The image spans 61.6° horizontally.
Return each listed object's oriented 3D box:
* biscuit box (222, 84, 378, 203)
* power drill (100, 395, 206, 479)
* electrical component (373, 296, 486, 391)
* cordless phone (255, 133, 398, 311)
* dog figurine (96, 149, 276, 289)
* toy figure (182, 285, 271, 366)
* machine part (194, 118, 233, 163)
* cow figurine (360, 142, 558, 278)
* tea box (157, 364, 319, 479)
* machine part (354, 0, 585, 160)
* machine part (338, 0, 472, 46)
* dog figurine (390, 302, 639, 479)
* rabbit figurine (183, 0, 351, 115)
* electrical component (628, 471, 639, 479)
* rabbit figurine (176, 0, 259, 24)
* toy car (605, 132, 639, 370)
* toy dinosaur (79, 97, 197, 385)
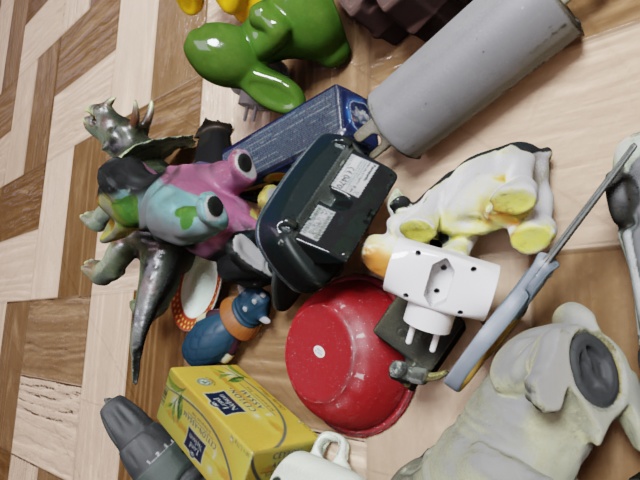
[{"bbox_3d":[-0.029,-0.101,0.612,0.203,0.059,0.063,-18,68,42],"label":"biscuit box"},{"bbox_3d":[-0.196,0.313,0.636,0.232,0.086,0.207,39,115,11],"label":"power drill"},{"bbox_3d":[0.089,0.074,0.450,0.078,0.045,0.102,40,84,26],"label":"electrical component"},{"bbox_3d":[-0.001,-0.002,0.547,0.089,0.184,0.146,29,62,7],"label":"cordless phone"},{"bbox_3d":[-0.154,-0.022,0.619,0.219,0.191,0.108,-4,47,35],"label":"dog figurine"},{"bbox_3d":[-0.109,0.101,0.650,0.154,0.064,0.058,-39,18,27],"label":"toy figure"},{"bbox_3d":[-0.138,-0.106,0.719,0.039,0.084,0.139,104,157,-50],"label":"machine part"},{"bbox_3d":[0.109,-0.026,0.448,0.167,0.068,0.098,-20,34,39],"label":"cow figurine"},{"bbox_3d":[-0.093,0.204,0.585,0.170,0.098,0.068,26,101,43],"label":"tea box"},{"bbox_3d":[0.125,-0.147,0.457,0.243,0.079,0.079,-36,58,33],"label":"machine part"},{"bbox_3d":[0.094,-0.313,0.517,0.201,0.087,0.201,-40,55,33],"label":"machine part"},{"bbox_3d":[0.124,0.144,0.395,0.190,0.121,0.172,-33,24,55],"label":"dog figurine"},{"bbox_3d":[-0.063,-0.222,0.610,0.170,0.159,0.121,-25,23,4],"label":"rabbit figurine"},{"bbox_3d":[0.224,0.140,0.258,0.115,0.134,0.058,-20,69,39],"label":"electrical component"},{"bbox_3d":[-0.123,-0.349,0.678,0.163,0.173,0.121,10,93,41],"label":"rabbit figurine"},{"bbox_3d":[0.231,0.024,0.332,0.074,0.056,0.201,-14,73,36],"label":"toy car"},{"bbox_3d":[-0.228,-0.026,0.739,0.192,0.131,0.405,-43,56,23],"label":"toy dinosaur"}]
